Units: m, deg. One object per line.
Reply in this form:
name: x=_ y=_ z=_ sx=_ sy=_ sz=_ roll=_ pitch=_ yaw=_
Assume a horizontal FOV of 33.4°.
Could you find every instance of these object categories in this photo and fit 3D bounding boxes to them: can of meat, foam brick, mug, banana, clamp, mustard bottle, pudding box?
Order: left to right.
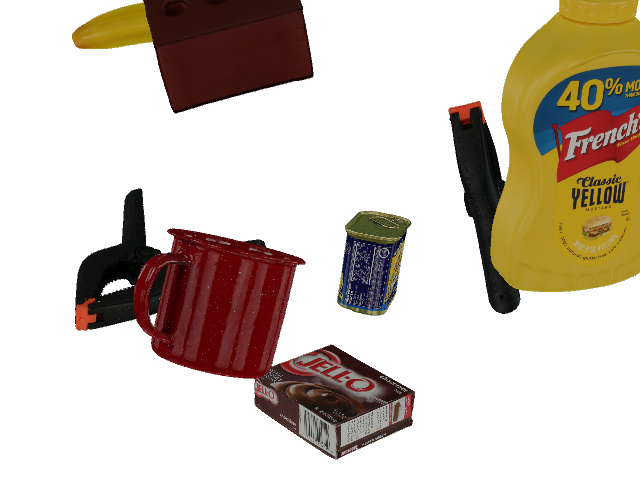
clamp: x=-0.175 y=0.019 z=1.035 sx=0.165 sy=0.036 sz=0.209 roll=26 pitch=38 yaw=24
banana: x=-0.125 y=-0.189 z=0.960 sx=0.198 sy=0.037 sz=0.069 roll=11 pitch=46 yaw=17
mug: x=-0.072 y=0.040 z=0.695 sx=0.093 sy=0.081 sz=0.117 roll=16 pitch=3 yaw=41
foam brick: x=-0.048 y=-0.110 z=0.553 sx=0.078 sy=0.053 sz=0.051 roll=-16 pitch=-33 yaw=-1
pudding box: x=0.011 y=0.135 z=0.913 sx=0.089 sy=0.039 sz=0.114 roll=-17 pitch=30 yaw=-36
can of meat: x=0.054 y=0.022 z=1.101 sx=0.057 sy=0.084 sz=0.102 roll=11 pitch=16 yaw=11
clamp: x=0.139 y=-0.026 z=0.882 sx=0.039 sy=0.171 sz=0.120 roll=-17 pitch=20 yaw=12
mustard bottle: x=0.149 y=-0.066 z=0.602 sx=0.096 sy=0.192 sz=0.058 roll=-7 pitch=28 yaw=-11
